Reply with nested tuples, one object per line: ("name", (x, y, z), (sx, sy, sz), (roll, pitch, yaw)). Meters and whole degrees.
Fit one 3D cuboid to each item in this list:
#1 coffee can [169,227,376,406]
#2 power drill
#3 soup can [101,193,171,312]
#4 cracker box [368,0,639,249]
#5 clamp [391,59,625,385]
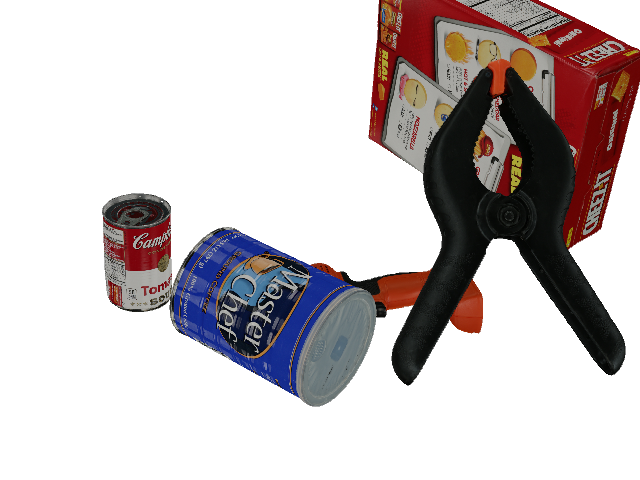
("coffee can", (-0.039, 0.061, 0.887), (0.140, 0.103, 0.102), (25, 12, 28))
("power drill", (0.077, 0.074, 1.158), (0.187, 0.057, 0.184), (-4, 28, -9))
("soup can", (-0.185, 0.013, 1.081), (0.068, 0.102, 0.068), (2, 30, -2))
("cracker box", (0.137, -0.112, 0.844), (0.072, 0.164, 0.214), (-28, 48, -32))
("clamp", (0.085, -0.004, 0.553), (0.120, 0.171, 0.039), (-11, -5, -11))
